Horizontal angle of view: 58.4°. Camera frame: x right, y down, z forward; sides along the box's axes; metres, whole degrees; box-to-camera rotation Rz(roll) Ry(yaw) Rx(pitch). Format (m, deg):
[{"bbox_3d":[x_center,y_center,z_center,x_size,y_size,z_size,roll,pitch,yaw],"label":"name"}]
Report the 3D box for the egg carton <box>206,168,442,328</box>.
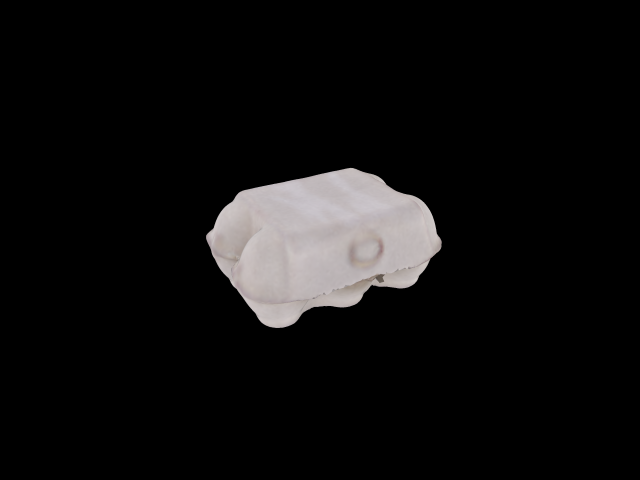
[{"bbox_3d":[0.004,0.001,0.400,0.151,0.069,0.107,-15,32,-27],"label":"egg carton"}]
